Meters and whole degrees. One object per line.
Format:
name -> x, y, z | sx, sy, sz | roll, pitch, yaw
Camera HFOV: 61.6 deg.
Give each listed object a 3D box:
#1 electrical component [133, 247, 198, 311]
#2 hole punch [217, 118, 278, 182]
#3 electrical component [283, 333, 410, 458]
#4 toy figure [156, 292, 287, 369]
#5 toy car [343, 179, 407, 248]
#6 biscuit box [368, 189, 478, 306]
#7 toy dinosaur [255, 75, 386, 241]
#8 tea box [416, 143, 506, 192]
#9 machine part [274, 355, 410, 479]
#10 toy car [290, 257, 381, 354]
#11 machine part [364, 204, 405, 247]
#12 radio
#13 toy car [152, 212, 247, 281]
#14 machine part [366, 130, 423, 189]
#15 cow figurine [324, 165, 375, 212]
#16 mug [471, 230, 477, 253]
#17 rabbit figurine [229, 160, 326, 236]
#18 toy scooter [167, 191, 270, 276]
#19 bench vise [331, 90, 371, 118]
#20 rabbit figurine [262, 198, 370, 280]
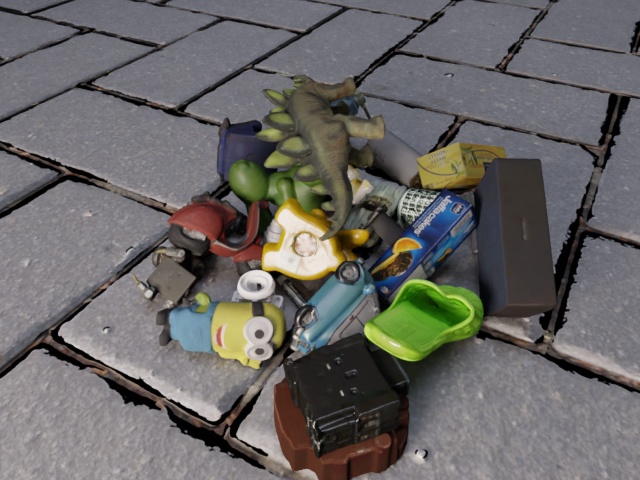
electrical component -> -0.240, 0.061, 0.842 | 0.078, 0.045, 0.102 | 39, 71, 8
hole punch -> -0.145, -0.175, 1.099 | 0.116, 0.142, 0.092 | -22, 48, -41
electrical component -> 0.035, 0.177, 0.640 | 0.134, 0.058, 0.115 | -17, 42, -16
toy figure -> -0.139, 0.122, 0.775 | 0.180, 0.082, 0.089 | 4, 42, 8
toy car -> 0.105, -0.055, 1.006 | 0.074, 0.056, 0.202 | 17, 43, 19
biscuit box -> 0.159, 0.016, 0.848 | 0.202, 0.059, 0.063 | -46, 52, -5
toy dinosaur -> 0.000, -0.167, 0.897 | 0.199, 0.105, 0.472 | -7, 43, -15
tea box -> 0.275, -0.135, 1.020 | 0.169, 0.068, 0.098 | -4, -10, -45
machine part -> 0.024, 0.215, 0.682 | 0.179, 0.056, 0.179 | -1, 39, 1
toy car -> 0.034, 0.109, 0.777 | 0.103, 0.109, 0.162 | 37, 60, 12
machine part -> 0.139, -0.004, 0.919 | 0.139, 0.039, 0.084 | 38, 47, -12
radio -> 0.290, 0.002, 0.818 | 0.073, 0.131, 0.229 | 3, 71, 1
toy car -> -0.207, -0.004, 0.949 | 0.089, 0.053, 0.202 | 16, 44, 23
machine part -> 0.169, -0.161, 1.117 | 0.079, 0.079, 0.243 | -19, 44, -22
cow figurine -> 0.035, -0.098, 1.023 | 0.098, 0.068, 0.167 | -47, 17, 3
mug -> 0.326, -0.004, 0.926 | 0.107, 0.080, 0.110 | 8, 33, 1
rabbit figurine -> -0.086, -0.094, 0.978 | 0.170, 0.159, 0.121 | 8, 35, -20
toy scooter -> -0.150, -0.024, 0.885 | 0.184, 0.075, 0.135 | 27, 71, -19
bench vise -> 0.014, -0.227, 1.138 | 0.224, 0.128, 0.241 | -20, 32, 2
rabbit figurine -> -0.002, -0.003, 0.891 | 0.162, 0.121, 0.173 | 11, 8, 3
